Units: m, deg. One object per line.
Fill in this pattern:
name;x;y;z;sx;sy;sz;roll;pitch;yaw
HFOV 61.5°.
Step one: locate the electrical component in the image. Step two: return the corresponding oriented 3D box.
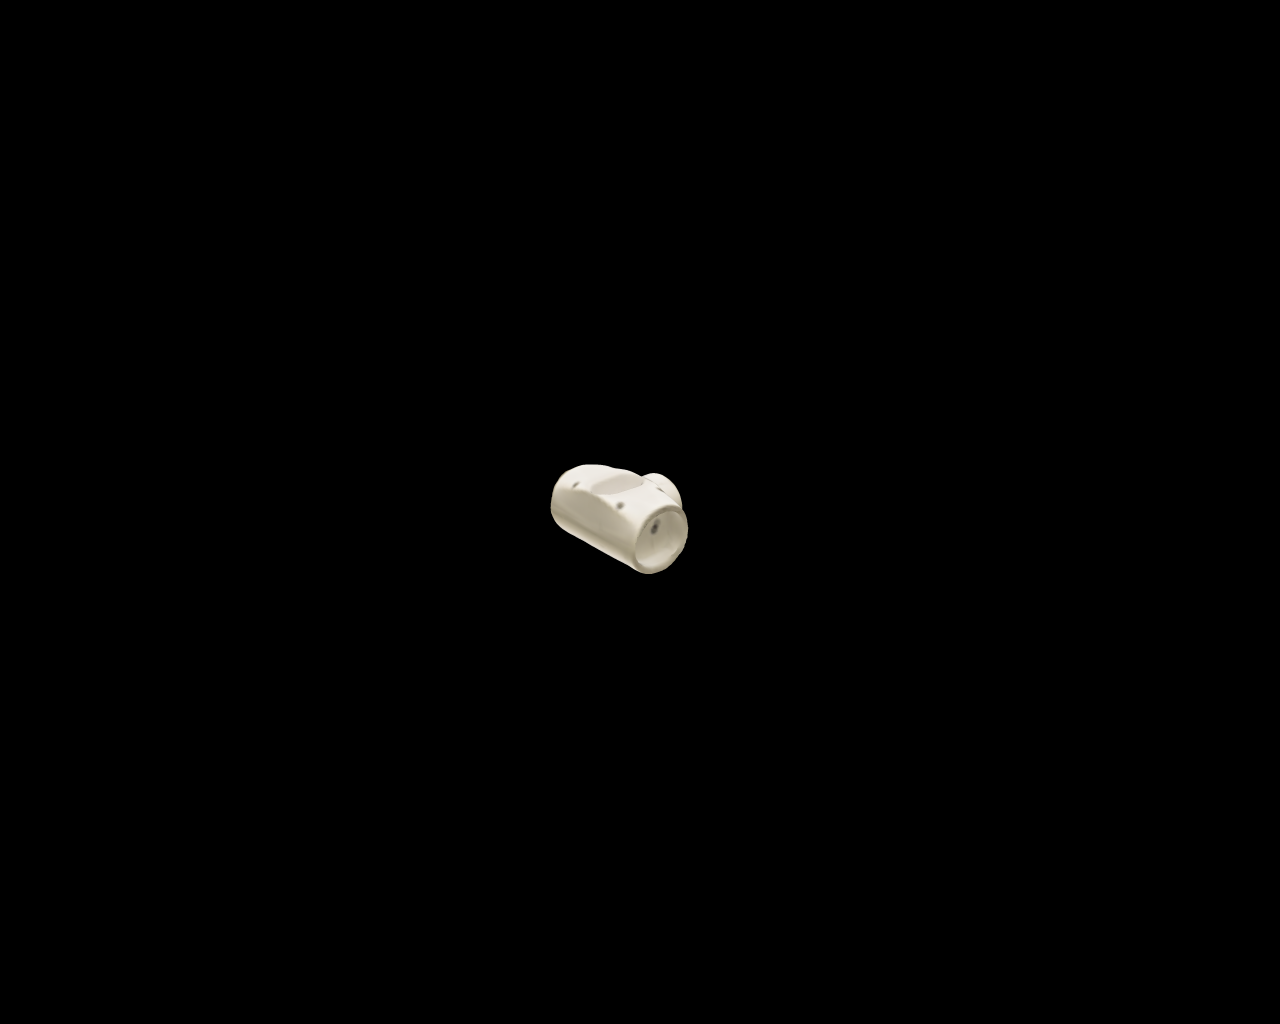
electrical component;0.001;-0.003;0.650;0.079;0.043;0.077;-21;33;-36
